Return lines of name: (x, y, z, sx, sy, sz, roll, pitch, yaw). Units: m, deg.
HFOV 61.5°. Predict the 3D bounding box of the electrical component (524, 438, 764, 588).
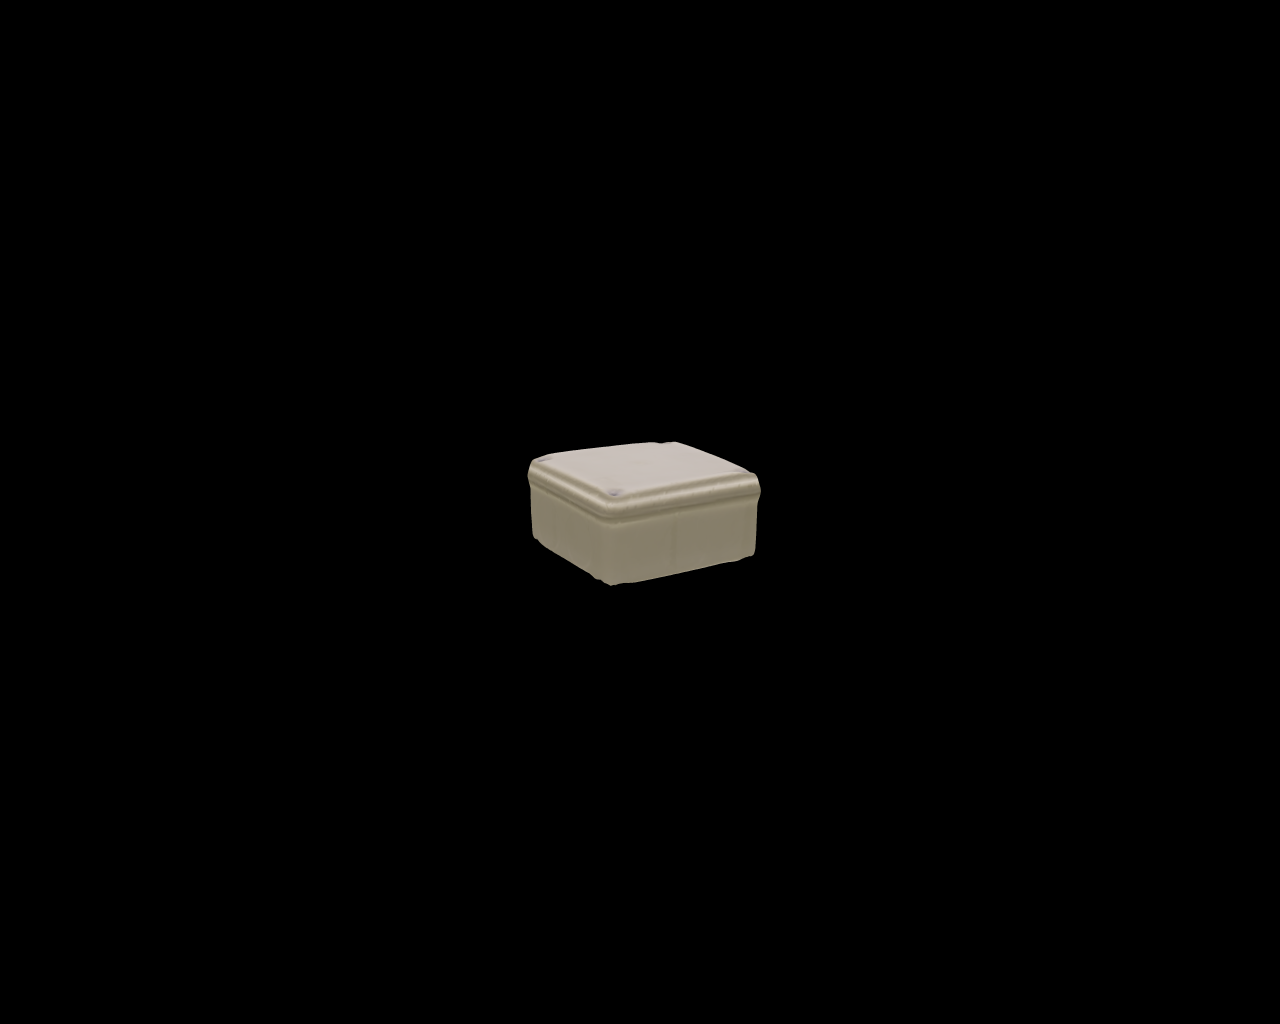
electrical component: (0.001, -0.003, 0.650, 0.109, 0.056, 0.109, -9, 19, -29)
